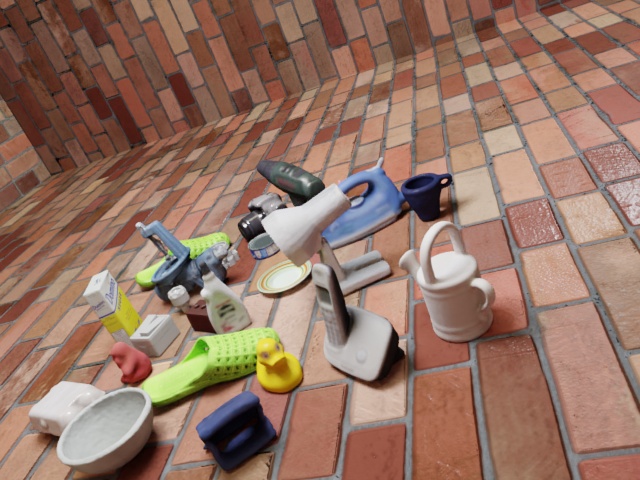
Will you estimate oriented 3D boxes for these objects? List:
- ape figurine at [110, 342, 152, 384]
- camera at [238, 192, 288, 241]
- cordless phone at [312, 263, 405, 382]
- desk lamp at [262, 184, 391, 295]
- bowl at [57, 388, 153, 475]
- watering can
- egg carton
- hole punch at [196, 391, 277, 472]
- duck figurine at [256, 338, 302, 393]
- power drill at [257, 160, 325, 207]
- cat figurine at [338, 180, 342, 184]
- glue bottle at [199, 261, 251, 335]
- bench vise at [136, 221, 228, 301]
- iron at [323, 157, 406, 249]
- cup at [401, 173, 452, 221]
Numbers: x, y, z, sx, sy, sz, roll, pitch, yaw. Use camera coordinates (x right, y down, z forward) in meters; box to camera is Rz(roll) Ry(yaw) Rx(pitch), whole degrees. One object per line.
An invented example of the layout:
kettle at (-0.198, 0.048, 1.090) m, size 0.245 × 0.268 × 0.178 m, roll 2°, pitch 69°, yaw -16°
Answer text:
ape figurine at (-0.391, 0.245, 1.161) m, size 0.076 × 0.092 × 0.077 m, roll -24°, pitch 26°, yaw -3°
camera at (-0.166, -0.067, 1.576) m, size 0.137 × 0.101 × 0.142 m, roll -33°, pitch 27°, yaw -21°
cordless phone at (0.049, 0.128, 0.927) m, size 0.094 × 0.185 × 0.147 m, roll -38°, pitch 30°, yaw -30°
desk lamp at (0.011, 0.004, 1.165) m, size 0.203 × 0.214 × 0.117 m, roll -24°, pitch 26°, yaw -3°
bowl at (-0.350, 0.336, 0.973) m, size 0.167 × 0.075 × 0.167 m, roll -18°, pitch 26°, yaw 9°
watering can at (0.201, 0.060, 0.925) m, size 0.172 × 0.194 × 0.101 m, roll -4°, pitch 32°, yaw 34°
egg carton at (-0.483, 0.329, 1.099) m, size 0.149 × 0.069 × 0.107 m, roll -5°, pitch 31°, yaw 33°
hole punch at (-0.140, 0.282, 0.889) m, size 0.109 × 0.091 × 0.100 m, roll -32°, pitch 27°, yaw -19°
duck figurine at (-0.083, 0.207, 0.995) m, size 0.078 × 0.086 × 0.104 m, roll -33°, pitch 27°, yaw -21°
power drill at (-0.059, -0.099, 1.428) m, size 0.076 × 0.209 × 0.228 m, roll -37°, pitch 29°, yaw -27°
cat figurine at (0.014, -0.108, 1.493) m, size 0.128 × 0.118 × 0.067 m, roll -30°, pitch 27°, yaw -15°
glue bottle at (-0.206, 0.116, 1.168) m, size 0.078 × 0.173 × 0.037 m, roll -31°, pitch 27°, yaw -17°
bench vise at (-0.333, 0.031, 1.383) m, size 0.207 × 0.220 × 0.121 m, roll -24°, pitch 26°, yaw -3°
iron at (0.077, -0.086, 1.371) m, size 0.258 × 0.142 × 0.118 m, roll -29°, pitch 26°, yaw -14°
cup at (0.252, -0.098, 1.308) m, size 0.117 × 0.095 × 0.091 m, roll -20°, pitch 26°, yaw 6°
